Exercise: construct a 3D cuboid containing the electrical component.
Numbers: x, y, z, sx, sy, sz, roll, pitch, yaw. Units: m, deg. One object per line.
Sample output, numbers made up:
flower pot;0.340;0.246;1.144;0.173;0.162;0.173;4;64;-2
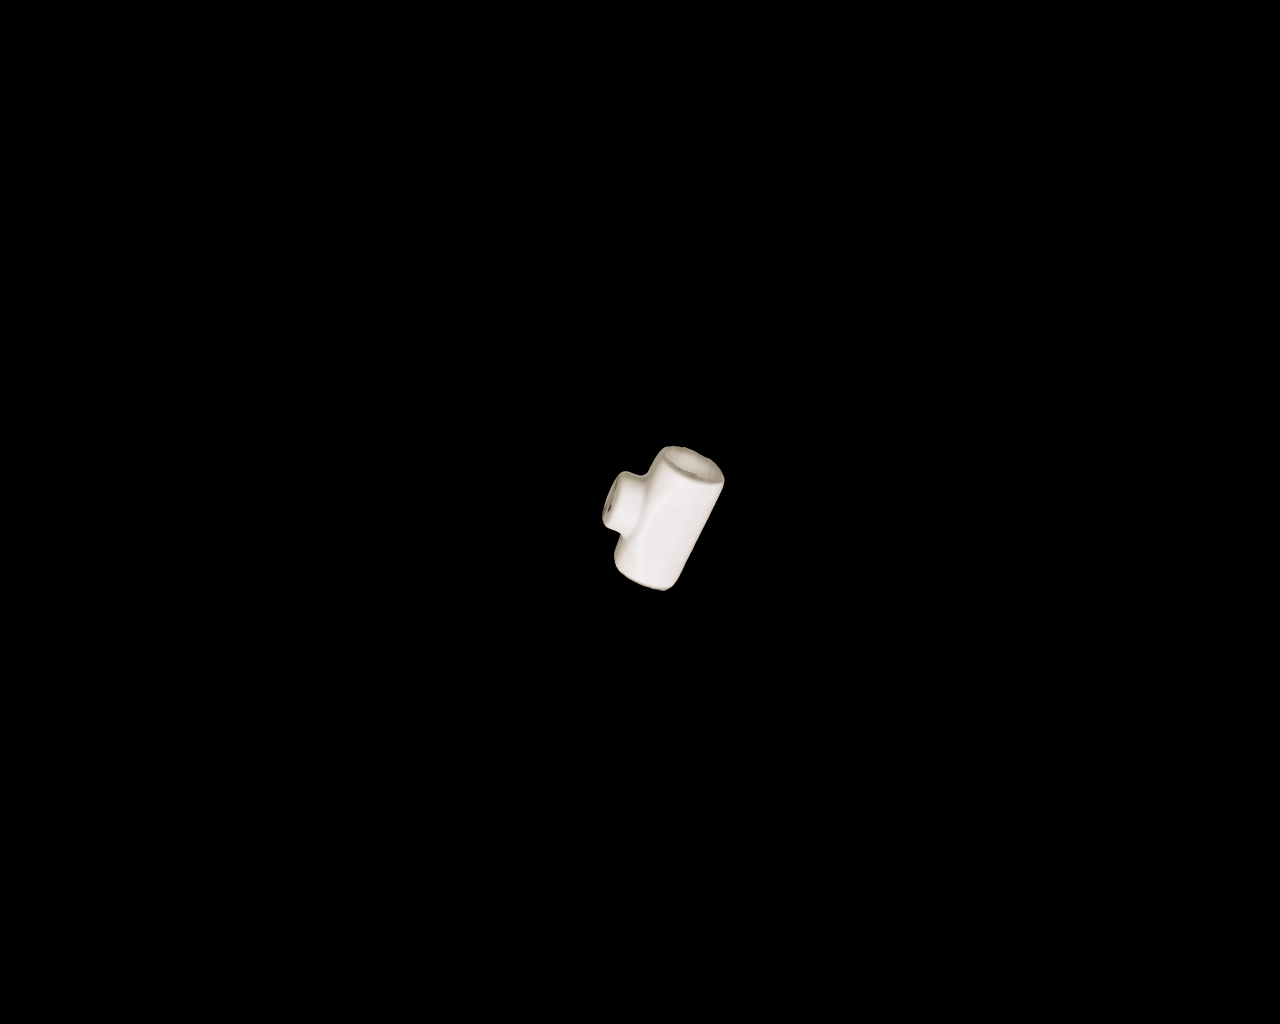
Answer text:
electrical component;0.001;-0.003;0.650;0.079;0.077;0.044;20;24;-9
